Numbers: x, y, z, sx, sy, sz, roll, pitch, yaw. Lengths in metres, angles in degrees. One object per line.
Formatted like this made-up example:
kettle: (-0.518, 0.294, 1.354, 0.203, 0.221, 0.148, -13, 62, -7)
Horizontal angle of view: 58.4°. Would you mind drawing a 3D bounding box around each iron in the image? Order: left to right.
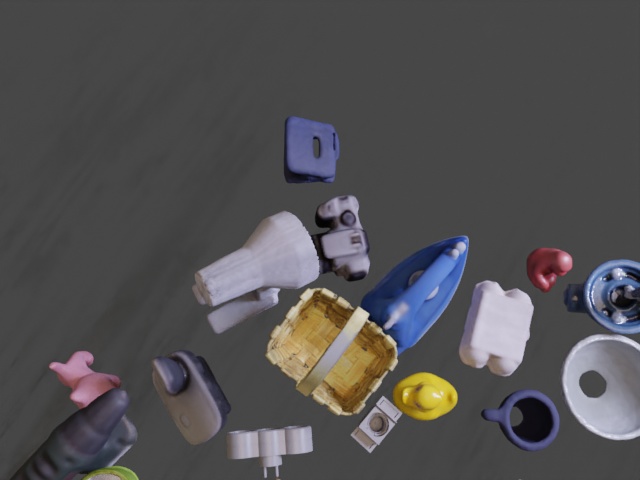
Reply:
iron: (0.174, 0.069, 0.945, 0.118, 0.141, 0.258, 42, 79, 8)

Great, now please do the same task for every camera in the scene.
camera: (0.009, 0.003, 0.976, 0.137, 0.101, 0.143, -11, 77, -4)

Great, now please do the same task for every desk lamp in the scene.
desk lamp: (-0.107, 0.058, 0.902, 0.203, 0.213, 0.118, -29, 79, -8)

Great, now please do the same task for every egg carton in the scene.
egg carton: (0.297, 0.149, 0.967, 0.107, 0.069, 0.150, 16, 77, 2)

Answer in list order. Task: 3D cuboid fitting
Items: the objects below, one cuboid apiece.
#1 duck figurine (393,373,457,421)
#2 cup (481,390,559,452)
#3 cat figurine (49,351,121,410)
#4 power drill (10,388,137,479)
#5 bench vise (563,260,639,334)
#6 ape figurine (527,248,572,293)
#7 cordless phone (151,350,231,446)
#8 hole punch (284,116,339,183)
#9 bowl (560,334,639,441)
duck figurine: (0.175, 0.255, 0.929, 0.104, 0.086, 0.077, 2, 77, -1)
cup: (0.309, 0.286, 0.922, 0.117, 0.095, 0.092, 6, 77, 0)
cat figurine: (-0.370, 0.229, 0.903, 0.127, 0.118, 0.067, 34, 78, 6)
power drill: (-0.347, 0.303, 0.839, 0.075, 0.208, 0.230, 43, 79, 8)
bench vise: (0.527, 0.080, 0.913, 0.207, 0.220, 0.121, -11, 77, -4)
ape figurine: (0.400, 0.044, 0.983, 0.078, 0.092, 0.076, -24, 78, -7)
cordless phone: (-0.208, 0.240, 0.870, 0.094, 0.185, 0.147, -35, 80, -9)
hole punch: (-0.016, -0.161, 1.019, 0.101, 0.091, 0.109, -1, 77, -2)
bowl: (0.468, 0.241, 0.947, 0.167, 0.075, 0.167, 0, 77, -2)
